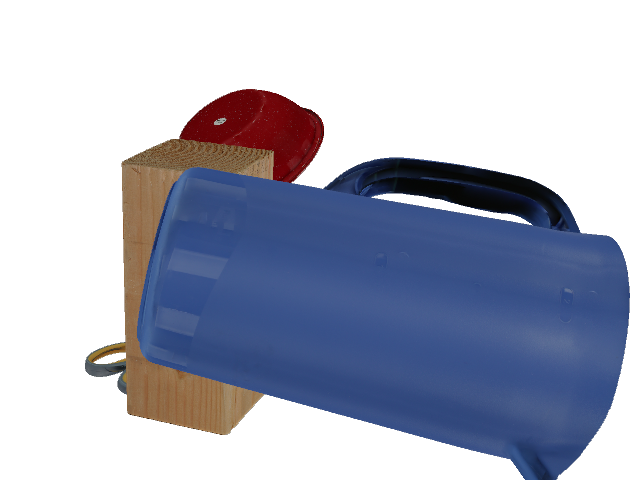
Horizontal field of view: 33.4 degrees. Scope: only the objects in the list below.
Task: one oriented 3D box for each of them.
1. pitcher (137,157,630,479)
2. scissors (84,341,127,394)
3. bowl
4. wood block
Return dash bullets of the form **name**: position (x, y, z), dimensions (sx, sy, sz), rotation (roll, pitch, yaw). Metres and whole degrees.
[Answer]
- **pitcher**: position (0.032, 0.028, 0.582), dimensions (0.242, 0.145, 0.149), rotation (13, 13, -3)
- **scissors**: position (-0.145, 0.119, 1.123), dimensions (0.201, 0.016, 0.096), rotation (-10, 30, -27)
- **bowl**: position (-0.080, -0.093, 1.007), dimensions (0.162, 0.055, 0.162), rotation (-21, 35, 16)
- **wood block**: position (-0.095, 0.033, 0.834), dimensions (0.091, 0.206, 0.090), rotation (9, 20, 17)
